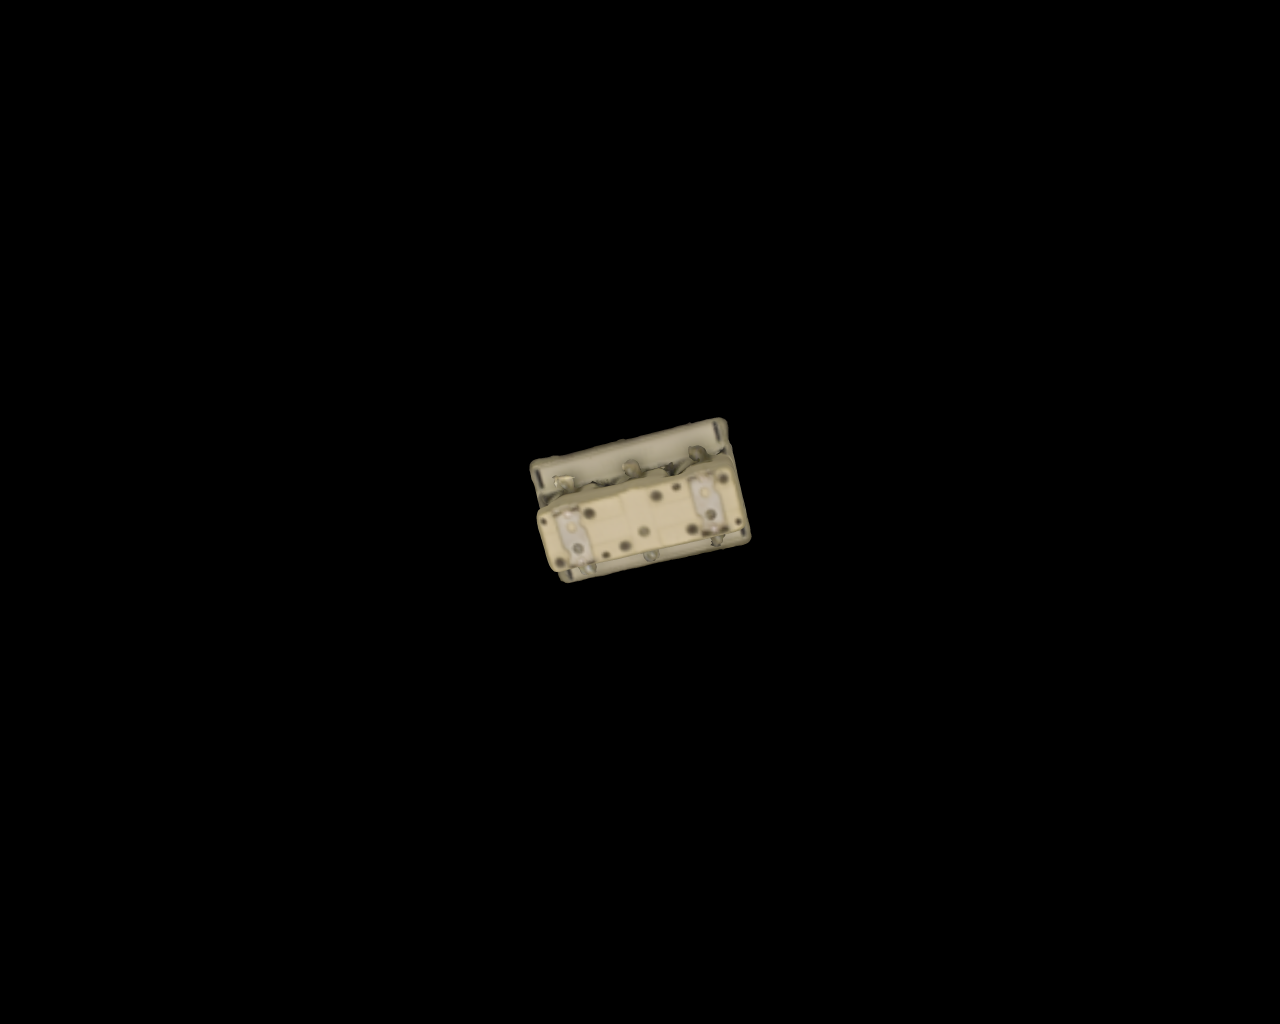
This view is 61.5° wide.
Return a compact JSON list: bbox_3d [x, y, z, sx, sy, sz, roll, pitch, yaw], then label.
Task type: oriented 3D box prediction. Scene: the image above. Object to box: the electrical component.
[{"bbox_3d":[0.001,-0.003,0.650,0.121,0.078,0.063,-13,16,4],"label":"electrical component"}]
